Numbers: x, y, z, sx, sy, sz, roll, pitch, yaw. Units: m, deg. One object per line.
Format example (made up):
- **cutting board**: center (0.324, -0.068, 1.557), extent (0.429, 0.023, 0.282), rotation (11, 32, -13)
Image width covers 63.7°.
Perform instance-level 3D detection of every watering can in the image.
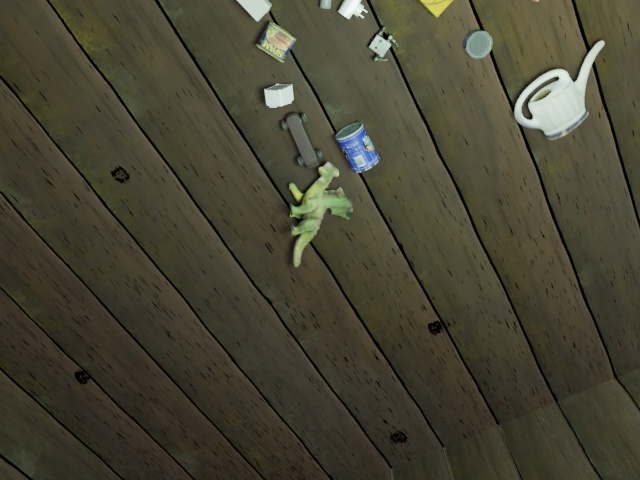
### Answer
- **watering can**: center (0.820, -0.478, 1.711), extent (0.345, 0.221, 0.106), rotation (-35, 24, 13)

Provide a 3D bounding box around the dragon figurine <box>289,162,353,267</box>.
- **dragon figurine**: center (0.006, -0.094, 1.868), extent (0.243, 0.402, 0.124), rotation (-6, 28, -9)
